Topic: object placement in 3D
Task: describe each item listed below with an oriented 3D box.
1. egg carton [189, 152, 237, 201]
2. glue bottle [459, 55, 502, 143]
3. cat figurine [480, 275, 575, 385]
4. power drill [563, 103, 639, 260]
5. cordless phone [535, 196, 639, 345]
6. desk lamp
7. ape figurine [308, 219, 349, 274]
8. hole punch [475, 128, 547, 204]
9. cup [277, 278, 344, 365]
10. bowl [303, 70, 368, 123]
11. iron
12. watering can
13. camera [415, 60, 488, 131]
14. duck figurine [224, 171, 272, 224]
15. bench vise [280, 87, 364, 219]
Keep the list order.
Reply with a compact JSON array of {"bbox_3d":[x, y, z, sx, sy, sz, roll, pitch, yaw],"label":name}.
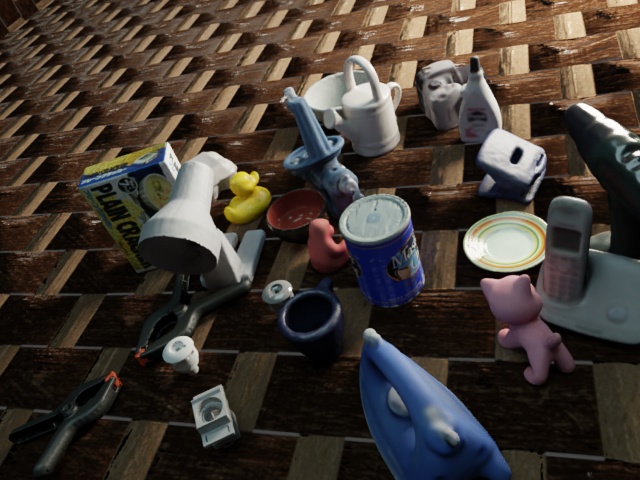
[{"bbox_3d":[-0.251,-0.124,1.204,0.150,0.069,0.107,-38,43,-20],"label":"egg carton"},{"bbox_3d":[0.289,-0.258,1.051,0.078,0.173,0.037,1,45,23],"label":"glue bottle"},{"bbox_3d":[0.257,0.097,0.714,0.067,0.118,0.127,-26,41,-6],"label":"cat figurine"},{"bbox_3d":[0.390,-0.046,0.749,0.075,0.209,0.229,-22,40,-2],"label":"power drill"},{"bbox_3d":[0.341,0.033,0.699,0.147,0.185,0.094,12,50,32],"label":"cordless phone"},{"bbox_3d":[-0.190,-0.008,0.939,0.117,0.214,0.203,-6,43,17],"label":"desk lamp"},{"bbox_3d":[0.009,0.003,0.940,0.076,0.092,0.077,-42,45,-23],"label":"ape figurine"},{"bbox_3d":[0.321,-0.127,0.958,0.100,0.091,0.109,11,50,32],"label":"hole punch"},{"bbox_3d":[0.001,0.121,0.811,0.091,0.095,0.118,4,46,26],"label":"cup"},{"bbox_3d":[0.051,-0.305,1.277,0.167,0.075,0.167,-11,41,10],"label":"bowl"},{"bbox_3d":[0.100,0.181,0.668,0.119,0.142,0.257,-29,41,-10],"label":"iron"},{"bbox_3d":[0.087,-0.265,1.125,0.100,0.194,0.173,14,51,33],"label":"watering can"},{"bbox_3d":[0.274,-0.314,1.176,0.137,0.101,0.143,-18,40,2],"label":"camera"},{"bbox_3d":[-0.149,-0.089,1.111,0.077,0.086,0.105,23,56,39],"label":"duck figurine"},{"bbox_3d":[0.008,-0.162,1.024,0.206,0.220,0.122,25,58,40],"label":"bench vise"}]
